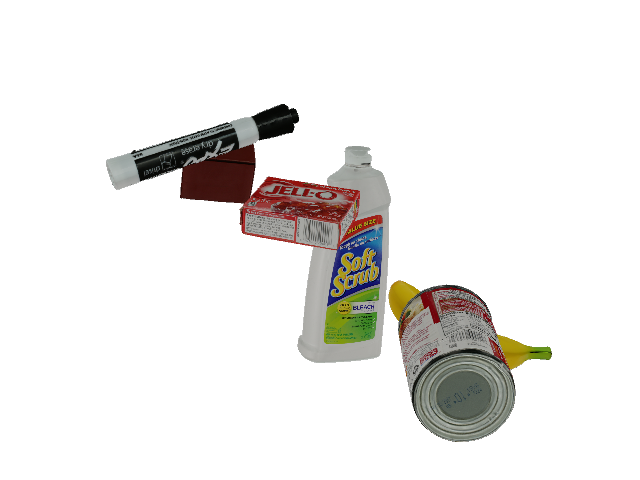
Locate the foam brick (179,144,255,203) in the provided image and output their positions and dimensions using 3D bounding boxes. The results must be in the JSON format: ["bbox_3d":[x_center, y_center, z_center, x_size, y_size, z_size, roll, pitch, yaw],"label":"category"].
[{"bbox_3d":[-0.112,-0.077,1.166,0.078,0.051,0.053,5,29,-6],"label":"foam brick"}]

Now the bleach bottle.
[{"bbox_3d":[0.030,0.015,1.256,0.102,0.251,0.068,-2,16,-17],"label":"bleach bottle"}]

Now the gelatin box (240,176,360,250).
[{"bbox_3d":[-0.017,-0.026,0.930,0.089,0.030,0.073,10,27,13],"label":"gelatin box"}]

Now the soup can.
[{"bbox_3d":[0.090,0.081,0.719,0.068,0.068,0.102,0,21,-1],"label":"soup can"}]

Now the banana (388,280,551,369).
[{"bbox_3d":[0.123,0.084,1.028,0.069,0.037,0.198,1,18,-45],"label":"banana"}]

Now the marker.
[{"bbox_3d":[-0.070,-0.058,0.649,0.121,0.020,0.020,-20,5,-14],"label":"marker"}]
